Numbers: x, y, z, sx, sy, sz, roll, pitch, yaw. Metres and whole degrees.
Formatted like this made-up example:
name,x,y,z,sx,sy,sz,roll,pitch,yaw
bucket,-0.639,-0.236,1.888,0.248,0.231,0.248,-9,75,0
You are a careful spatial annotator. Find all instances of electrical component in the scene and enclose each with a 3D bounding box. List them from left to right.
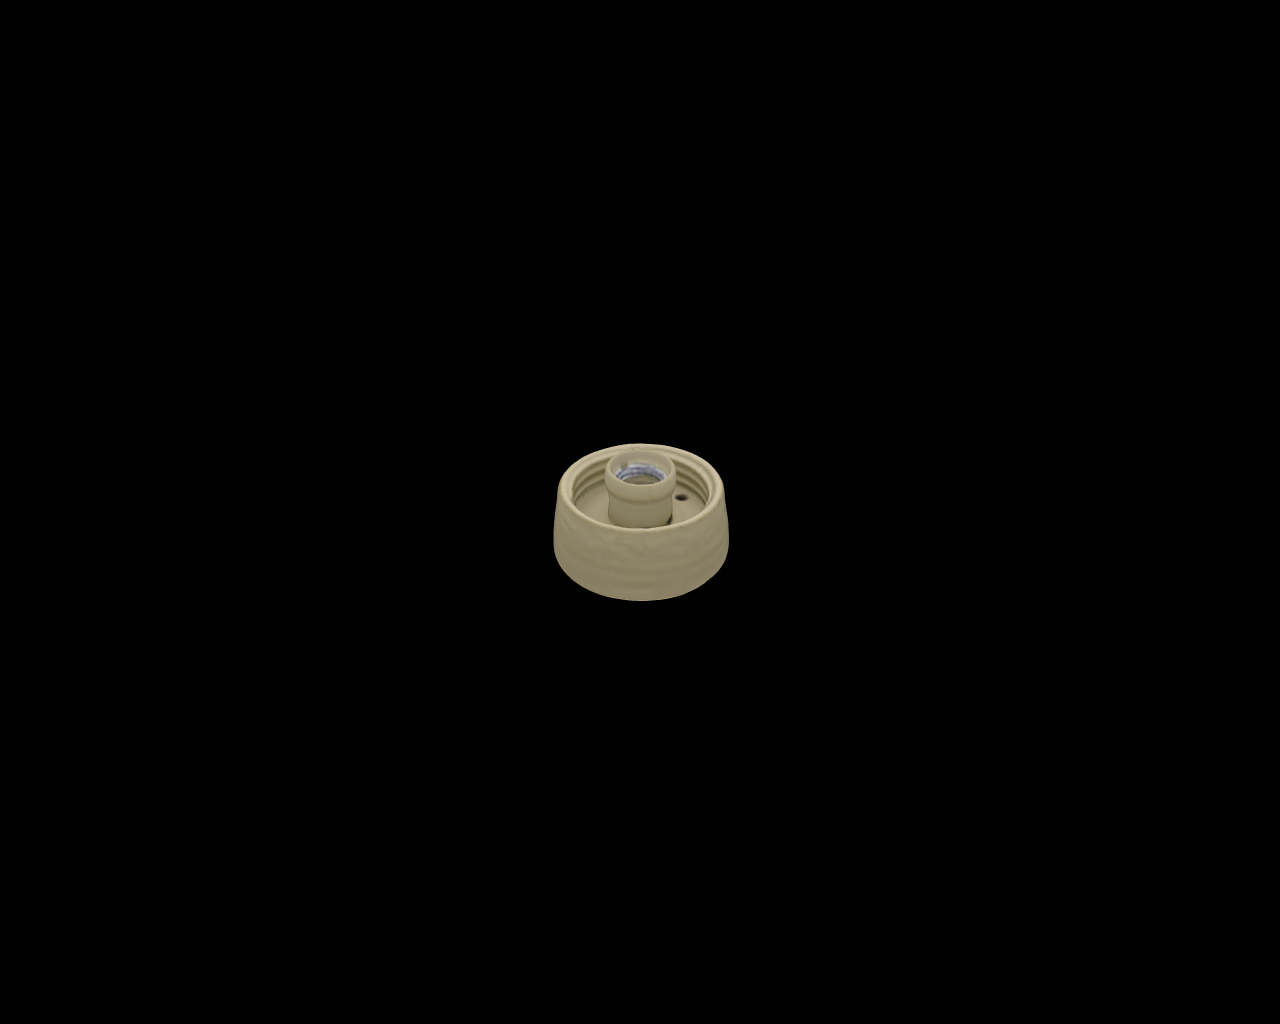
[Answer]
name,x,y,z,sx,sy,sz,roll,pitch,yaw
electrical component,0.001,-0.003,0.650,0.108,0.060,0.108,0,35,0
